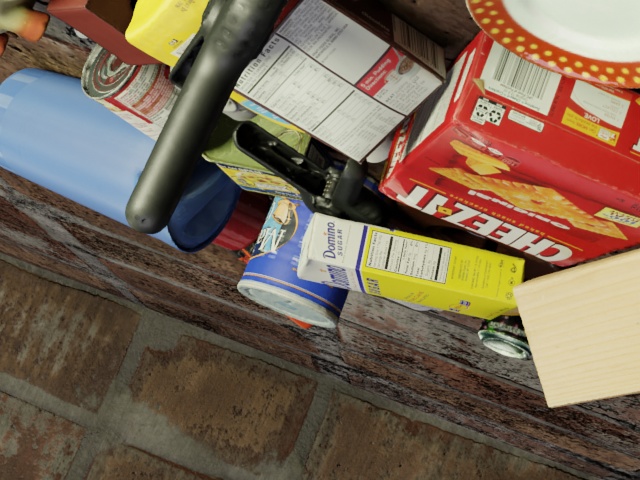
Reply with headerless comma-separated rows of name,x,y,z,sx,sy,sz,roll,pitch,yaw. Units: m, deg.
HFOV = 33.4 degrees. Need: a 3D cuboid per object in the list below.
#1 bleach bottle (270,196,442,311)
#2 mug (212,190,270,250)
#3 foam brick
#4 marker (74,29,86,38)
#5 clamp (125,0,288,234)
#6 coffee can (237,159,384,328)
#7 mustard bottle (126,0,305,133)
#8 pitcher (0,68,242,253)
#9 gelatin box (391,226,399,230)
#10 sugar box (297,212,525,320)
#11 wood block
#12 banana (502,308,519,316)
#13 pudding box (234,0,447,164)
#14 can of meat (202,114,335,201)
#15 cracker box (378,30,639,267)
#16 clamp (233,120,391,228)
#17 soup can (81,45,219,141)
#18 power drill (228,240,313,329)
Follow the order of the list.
bleach bottle,0.055,0.025,1.210,0.250,0.068,0.103,29,164,-38
mug,-0.113,-0.045,1.168,0.081,0.093,0.117,25,-161,-39
foam brick,-0.141,-0.166,0.756,0.051,0.053,0.078,8,163,47
marker,-0.151,-0.168,0.838,0.121,0.020,0.020,10,163,43
clamp,-0.049,-0.109,0.581,0.036,0.164,0.210,25,133,-16
coffee can,-0.007,0.001,1.029,0.103,0.140,0.103,21,168,5
mustard bottle,-0.030,-0.122,0.732,0.191,0.058,0.096,28,149,-26
pitcher,-0.196,-0.088,1.042,0.243,0.145,0.149,20,155,23
gelatin box,0.082,0.015,1.102,0.089,0.030,0.073,-23,149,18
sugar box,0.072,0.024,0.882,0.176,0.048,0.093,10,167,-3
wood block,0.244,0.042,0.698,0.090,0.091,0.207,-11,172,-46
banana,0.101,0.031,0.972,0.198,0.037,0.069,22,173,3
pudding box,0.010,-0.109,0.673,0.113,0.039,0.090,29,128,-25
can of meat,-0.044,-0.076,0.955,0.102,0.057,0.084,12,167,22
cracker box,0.143,-0.050,0.720,0.164,0.072,0.214,23,168,-5
clamp,0.001,-0.044,0.870,0.120,0.039,0.171,27,166,25
soup can,-0.138,-0.124,0.890,0.069,0.068,0.102,10,164,43
power drill,-0.073,0.015,1.273,0.184,0.057,0.188,40,-176,-41
